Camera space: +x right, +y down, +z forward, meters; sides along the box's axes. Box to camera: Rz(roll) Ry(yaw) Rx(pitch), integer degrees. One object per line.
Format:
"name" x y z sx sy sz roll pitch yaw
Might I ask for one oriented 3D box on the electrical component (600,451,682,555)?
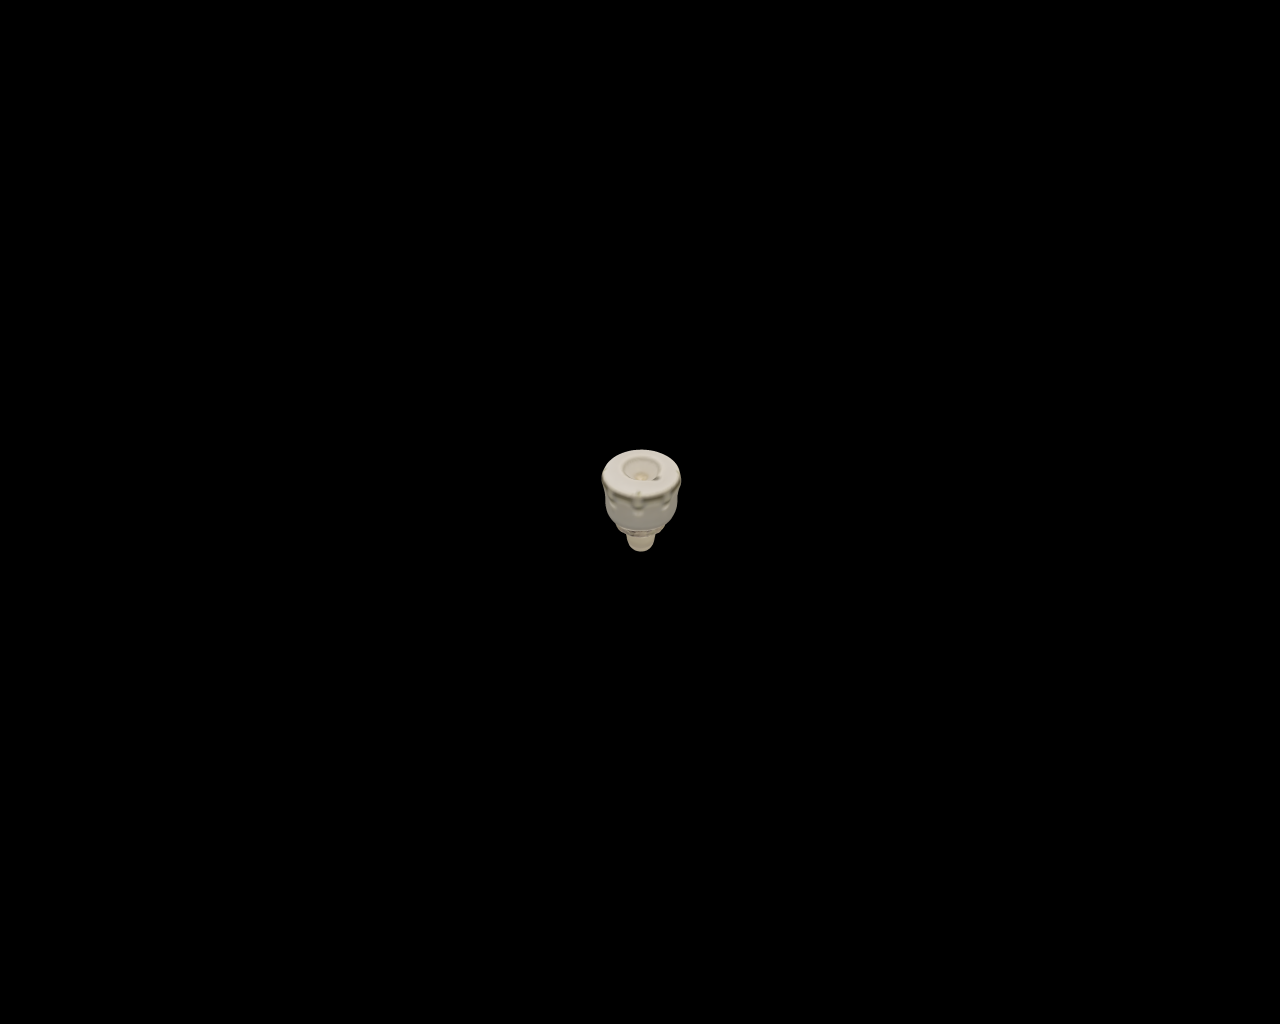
"electrical component" 0.001 -0.003 0.650 0.048 0.062 0.048 0 38 0
